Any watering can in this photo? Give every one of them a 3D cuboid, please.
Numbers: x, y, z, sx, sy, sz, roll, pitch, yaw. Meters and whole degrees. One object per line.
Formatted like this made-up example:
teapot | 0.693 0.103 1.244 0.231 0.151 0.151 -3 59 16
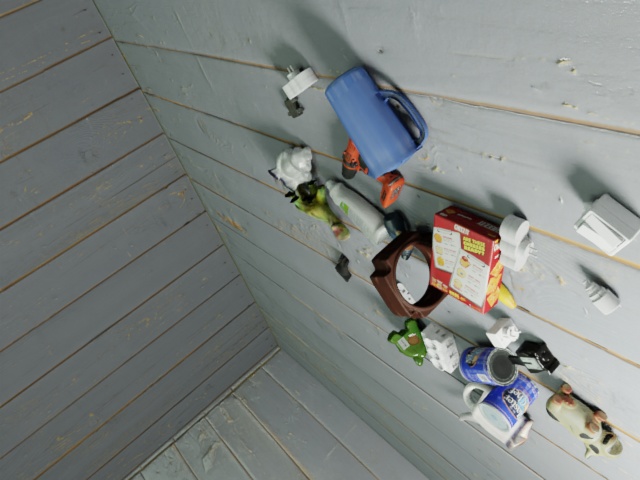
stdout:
watering can | 0.550 0.568 1.644 0.227 0.105 0.339 39 154 29

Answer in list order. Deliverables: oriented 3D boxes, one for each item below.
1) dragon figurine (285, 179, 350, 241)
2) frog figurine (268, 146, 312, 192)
dragon figurine | 0.005 -0.088 1.744 0.240 0.122 0.415 51 180 -19
frog figurine | -0.075 -0.252 1.686 0.139 0.123 0.156 53 123 21
